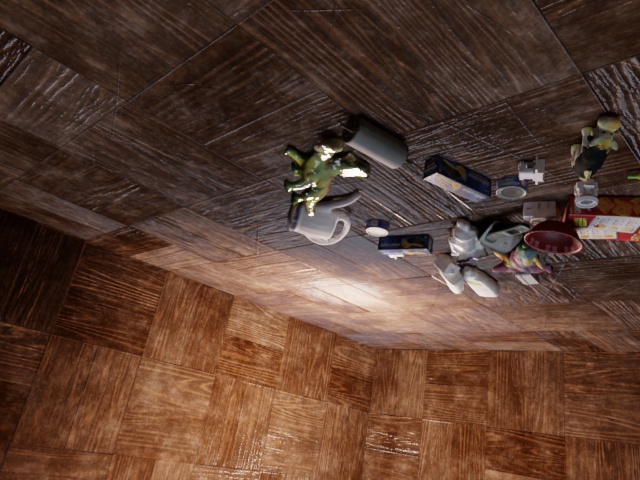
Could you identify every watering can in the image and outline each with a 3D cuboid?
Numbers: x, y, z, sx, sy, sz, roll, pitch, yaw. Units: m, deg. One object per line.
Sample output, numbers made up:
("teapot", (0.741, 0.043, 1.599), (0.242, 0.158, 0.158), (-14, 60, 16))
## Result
("watering can", (0.005, -0.090, 1.785), (0.224, 0.106, 0.340), (14, 145, -7))

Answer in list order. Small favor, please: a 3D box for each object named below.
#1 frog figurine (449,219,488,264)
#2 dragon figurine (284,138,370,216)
("frog figurine", (0.504, -0.013, 1.776), (0.137, 0.125, 0.157), (-3, 120, 49))
("dragon figurine", (0.029, -0.181, 1.529), (0.242, 0.124, 0.403), (-4, 156, 12))
